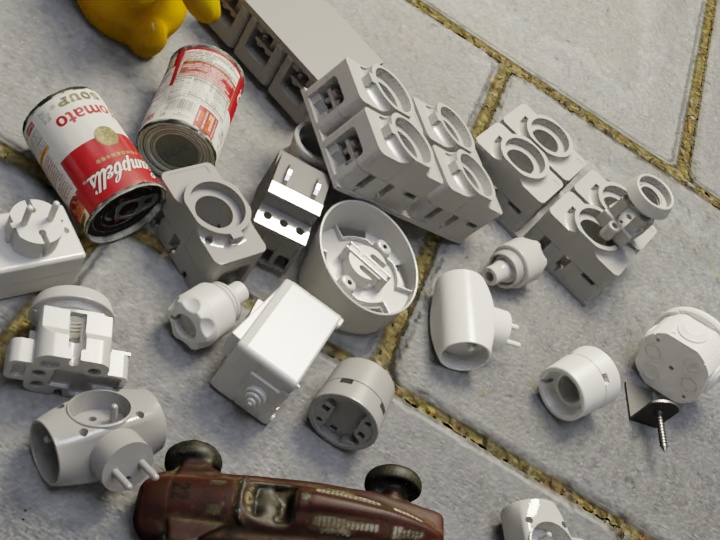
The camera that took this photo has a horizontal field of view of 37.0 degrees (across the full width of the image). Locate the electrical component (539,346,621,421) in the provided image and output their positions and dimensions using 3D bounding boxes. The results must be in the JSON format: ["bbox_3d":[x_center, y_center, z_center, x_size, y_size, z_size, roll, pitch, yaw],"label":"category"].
[{"bbox_3d":[0.188,0.099,0.928,0.047,0.055,0.055,-21,69,-37],"label":"electrical component"}]

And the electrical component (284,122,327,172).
[{"bbox_3d":[-0.047,-0.094,0.931,0.045,0.055,0.045,17,49,-20],"label":"electrical component"}]

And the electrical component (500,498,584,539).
[{"bbox_3d":[0.149,0.219,0.814,0.079,0.044,0.077,13,50,-24],"label":"electrical component"}]

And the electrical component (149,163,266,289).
[{"bbox_3d":[-0.120,-0.034,0.838,0.050,0.055,0.089,-19,68,-40],"label":"electrical component"}]

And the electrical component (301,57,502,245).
[{"bbox_3d":[0.044,-0.103,0.944,0.186,0.060,0.105,20,43,-49],"label":"electrical component"}]

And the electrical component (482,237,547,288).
[{"bbox_3d":[0.138,-0.003,0.984,0.062,0.043,0.043,-23,70,-40],"label":"electrical component"}]

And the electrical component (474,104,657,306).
[{"bbox_3d":[0.193,-0.070,1.059,0.186,0.060,0.105,45,45,7],"label":"electrical component"}]

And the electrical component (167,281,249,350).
[{"bbox_3d":[-0.110,0.029,0.804,0.043,0.043,0.062,47,44,8],"label":"electrical component"}]

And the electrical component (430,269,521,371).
[{"bbox_3d":[0.103,0.047,0.922,0.079,0.043,0.077,17,48,-20],"label":"electrical component"}]

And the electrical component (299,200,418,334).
[{"bbox_3d":[0.000,0.000,0.880,0.099,0.064,0.099,17,49,-20],"label":"electrical component"}]

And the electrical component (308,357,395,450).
[{"bbox_3d":[-0.005,0.099,0.807,0.055,0.055,0.047,35,41,-3],"label":"electrical component"}]

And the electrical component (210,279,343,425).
[{"bbox_3d":[-0.067,0.062,0.791,0.061,0.061,0.096,36,45,-2],"label":"electrical component"}]

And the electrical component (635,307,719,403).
[{"bbox_3d":[0.300,0.079,0.996,0.051,0.080,0.080,-33,77,-38],"label":"electrical component"}]

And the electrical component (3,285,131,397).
[{"bbox_3d":[-0.196,0.048,0.726,0.078,0.058,0.057,13,53,-24],"label":"electrical component"}]

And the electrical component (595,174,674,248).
[{"bbox_3d":[0.260,-0.057,1.005,0.066,0.055,0.048,-27,73,-42],"label":"electrical component"}]

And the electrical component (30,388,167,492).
[{"bbox_3d":[-0.159,0.115,0.691,0.077,0.044,0.079,-14,34,-39],"label":"electrical component"}]

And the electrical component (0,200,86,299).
[{"bbox_3d":[-0.228,-0.023,0.747,0.066,0.076,0.047,-14,64,-38],"label":"electrical component"}]

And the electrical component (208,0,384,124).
[{"bbox_3d":[-0.066,-0.215,1.010,0.150,0.061,0.089,49,46,10],"label":"electrical component"}]
